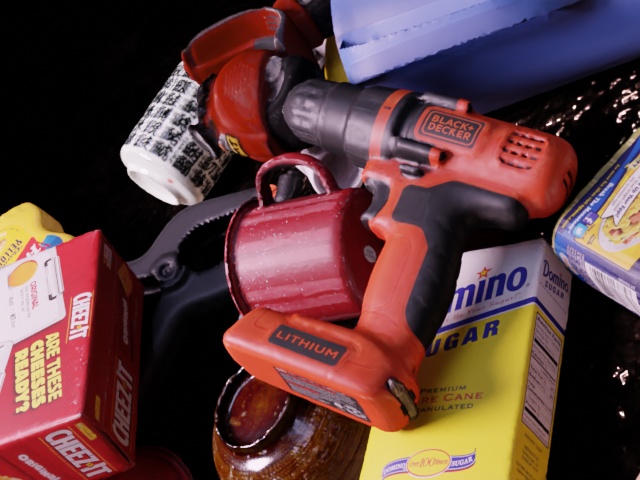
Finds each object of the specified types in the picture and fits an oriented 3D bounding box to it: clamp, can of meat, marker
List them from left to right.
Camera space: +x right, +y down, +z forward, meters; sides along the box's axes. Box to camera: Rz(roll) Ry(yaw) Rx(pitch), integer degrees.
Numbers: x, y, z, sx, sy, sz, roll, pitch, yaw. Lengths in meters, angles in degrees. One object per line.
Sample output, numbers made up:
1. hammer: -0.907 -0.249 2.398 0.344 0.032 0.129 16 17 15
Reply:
1. clamp: -0.115 0.029 0.791 0.210 0.036 0.165 -44 54 -8
2. marker: -0.034 0.006 0.755 0.020 0.020 0.121 -2 65 42
3. can of meat: 0.182 -0.008 0.551 0.102 0.057 0.084 -47 35 -2

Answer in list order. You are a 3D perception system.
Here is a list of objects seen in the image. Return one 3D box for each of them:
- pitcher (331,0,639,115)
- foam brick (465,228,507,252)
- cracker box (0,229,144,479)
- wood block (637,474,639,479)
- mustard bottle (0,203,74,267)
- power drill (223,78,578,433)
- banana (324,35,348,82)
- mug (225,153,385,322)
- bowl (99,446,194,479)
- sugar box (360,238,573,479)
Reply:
1. pitcher: 0.133 -0.152 0.668 0.243 0.144 0.149 -15 55 30
2. foam brick: 0.083 -0.020 0.660 0.053 0.051 0.078 -2 55 43
3. cracker box: -0.227 0.104 0.717 0.214 0.072 0.164 -21 42 13
4. wood block: 0.156 0.152 0.399 0.090 0.090 0.206 17 68 50
5. mustard bottle: -0.236 0.036 0.906 0.096 0.058 0.192 -52 38 -7
6. power drill: 0.025 -0.003 0.589 0.185 0.057 0.187 19 69 30
7. banana: 0.025 -0.128 0.809 0.037 0.070 0.198 3 47 -7
8. mug: -0.004 0.001 0.679 0.082 0.117 0.093 -11 9 31
9. bowl: -0.155 0.195 0.685 0.162 0.055 0.162 -26 42 25
10. sugar box: 0.078 0.086 0.572 0.094 0.048 0.176 -13 49 35
